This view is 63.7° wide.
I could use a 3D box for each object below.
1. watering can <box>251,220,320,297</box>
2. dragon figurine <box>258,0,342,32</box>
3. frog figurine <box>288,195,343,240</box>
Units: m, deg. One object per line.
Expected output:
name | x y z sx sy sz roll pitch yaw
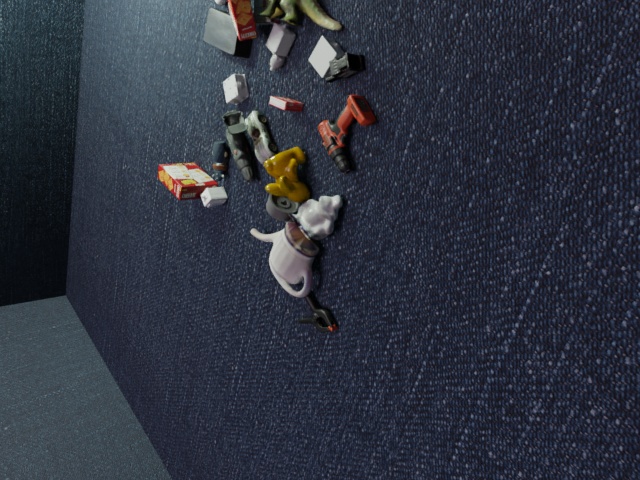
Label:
watering can | -0.118 0.025 1.711 0.353 0.104 0.220 52 128 29
dragon figurine | -0.076 -0.783 1.579 0.413 0.123 0.240 21 103 25
frog figurine | 0.005 -0.080 1.589 0.159 0.120 0.140 -39 46 3
